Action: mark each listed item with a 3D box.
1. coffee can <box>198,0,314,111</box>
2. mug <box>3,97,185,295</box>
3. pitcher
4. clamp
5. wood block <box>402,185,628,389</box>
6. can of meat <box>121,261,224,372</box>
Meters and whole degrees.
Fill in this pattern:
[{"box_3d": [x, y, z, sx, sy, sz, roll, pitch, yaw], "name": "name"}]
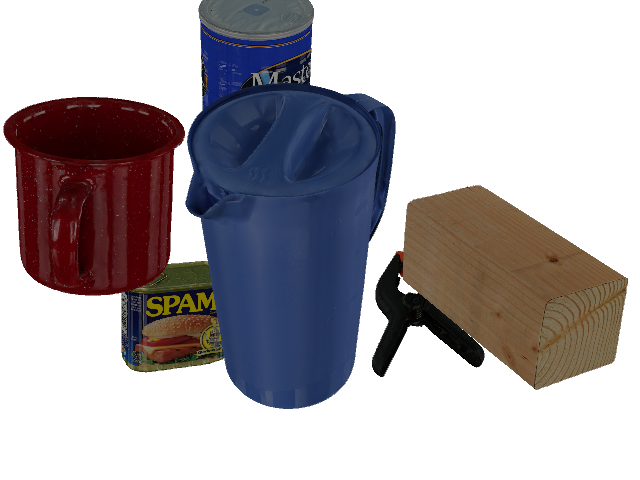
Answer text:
[{"box_3d": [-0.060, -0.150, 0.987, 0.103, 0.140, 0.103, 2, 37, -2], "name": "coffee can"}, {"box_3d": [-0.121, -0.018, 0.564, 0.093, 0.081, 0.117, 4, 27, -3], "name": "mug"}, {"box_3d": [-0.017, 0.008, 0.812, 0.149, 0.243, 0.145, 0, 43, -1], "name": "pitcher"}, {"box_3d": [0.115, 0.081, 1.180, 0.120, 0.171, 0.039, 5, -43, -5], "name": "clamp"}, {"box_3d": [0.169, 0.035, 0.973, 0.090, 0.090, 0.206, -14, 31, -25], "name": "wood block"}, {"box_3d": [-0.134, 0.070, 0.986, 0.102, 0.084, 0.057, -5, 20, -24], "name": "can of meat"}]
